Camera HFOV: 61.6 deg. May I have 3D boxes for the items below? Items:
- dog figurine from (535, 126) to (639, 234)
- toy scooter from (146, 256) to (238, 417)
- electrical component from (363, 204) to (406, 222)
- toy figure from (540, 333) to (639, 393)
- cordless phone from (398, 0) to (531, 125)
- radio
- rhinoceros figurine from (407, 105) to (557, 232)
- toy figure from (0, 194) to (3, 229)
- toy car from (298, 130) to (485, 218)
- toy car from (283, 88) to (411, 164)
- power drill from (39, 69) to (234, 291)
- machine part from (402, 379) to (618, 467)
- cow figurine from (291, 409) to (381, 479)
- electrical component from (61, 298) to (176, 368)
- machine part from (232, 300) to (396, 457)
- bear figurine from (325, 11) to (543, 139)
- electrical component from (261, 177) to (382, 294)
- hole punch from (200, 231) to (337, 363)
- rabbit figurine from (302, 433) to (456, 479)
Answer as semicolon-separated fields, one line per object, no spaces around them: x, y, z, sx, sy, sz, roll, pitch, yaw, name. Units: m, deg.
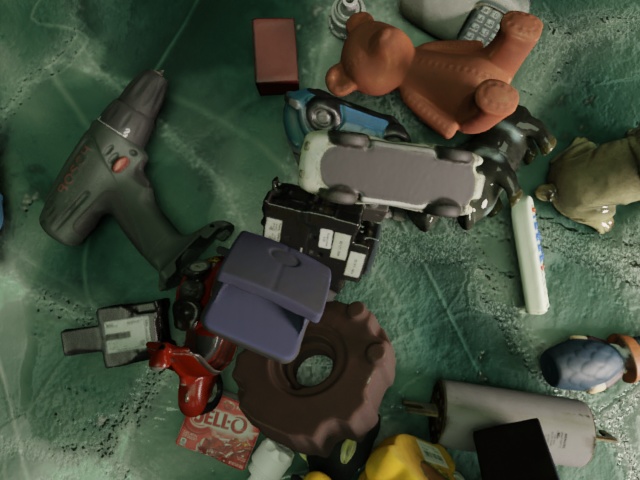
0.345;-0.077;0.575;0.172;0.190;0.121;-27;88;1;dog figurine
-0.135;0.095;0.581;0.075;0.135;0.184;3;73;16;toy scooter
0.058;-0.040;0.635;0.094;0.063;0.021;10;80;-1;electrical component
0.341;0.139;0.632;0.154;0.058;0.064;-7;93;-5;toy figure
0.145;-0.238;0.645;0.147;0.089;0.184;29;107;1;cordless phone
0.225;0.303;0.548;0.073;0.131;0.229;-17;115;13;radio
0.185;-0.081;0.633;0.112;0.073;0.190;42;88;0;rhinoceros figurine
-0.419;-0.063;0.626;0.082;0.089;0.180;-3;85;-8;toy figure
0.077;-0.069;0.563;0.202;0.056;0.073;6;101;-12;toy car
0.024;-0.110;0.629;0.162;0.109;0.102;18;111;-11;toy car
-0.201;-0.059;0.629;0.207;0.086;0.232;42;90;0;power drill
0.217;0.210;0.617;0.243;0.079;0.079;9;88;1;machine part
0.011;0.256;0.606;0.068;0.098;0.167;29;86;-3;cow figurine
-0.237;0.113;0.638;0.119;0.048;0.074;-12;87;0;electrical component
-0.008;0.140;0.585;0.179;0.056;0.179;-10;49;12;machine part
0.111;-0.192;0.576;0.196;0.132;0.120;24;79;0;bear figurine
-0.001;-0.002;0.610;0.134;0.114;0.058;15;43;0;electrical component
-0.048;0.044;0.543;0.142;0.092;0.116;22;47;-3;hole punch
0.056;0.288;0.534;0.162;0.122;0.173;24;111;-34;rabbit figurine
